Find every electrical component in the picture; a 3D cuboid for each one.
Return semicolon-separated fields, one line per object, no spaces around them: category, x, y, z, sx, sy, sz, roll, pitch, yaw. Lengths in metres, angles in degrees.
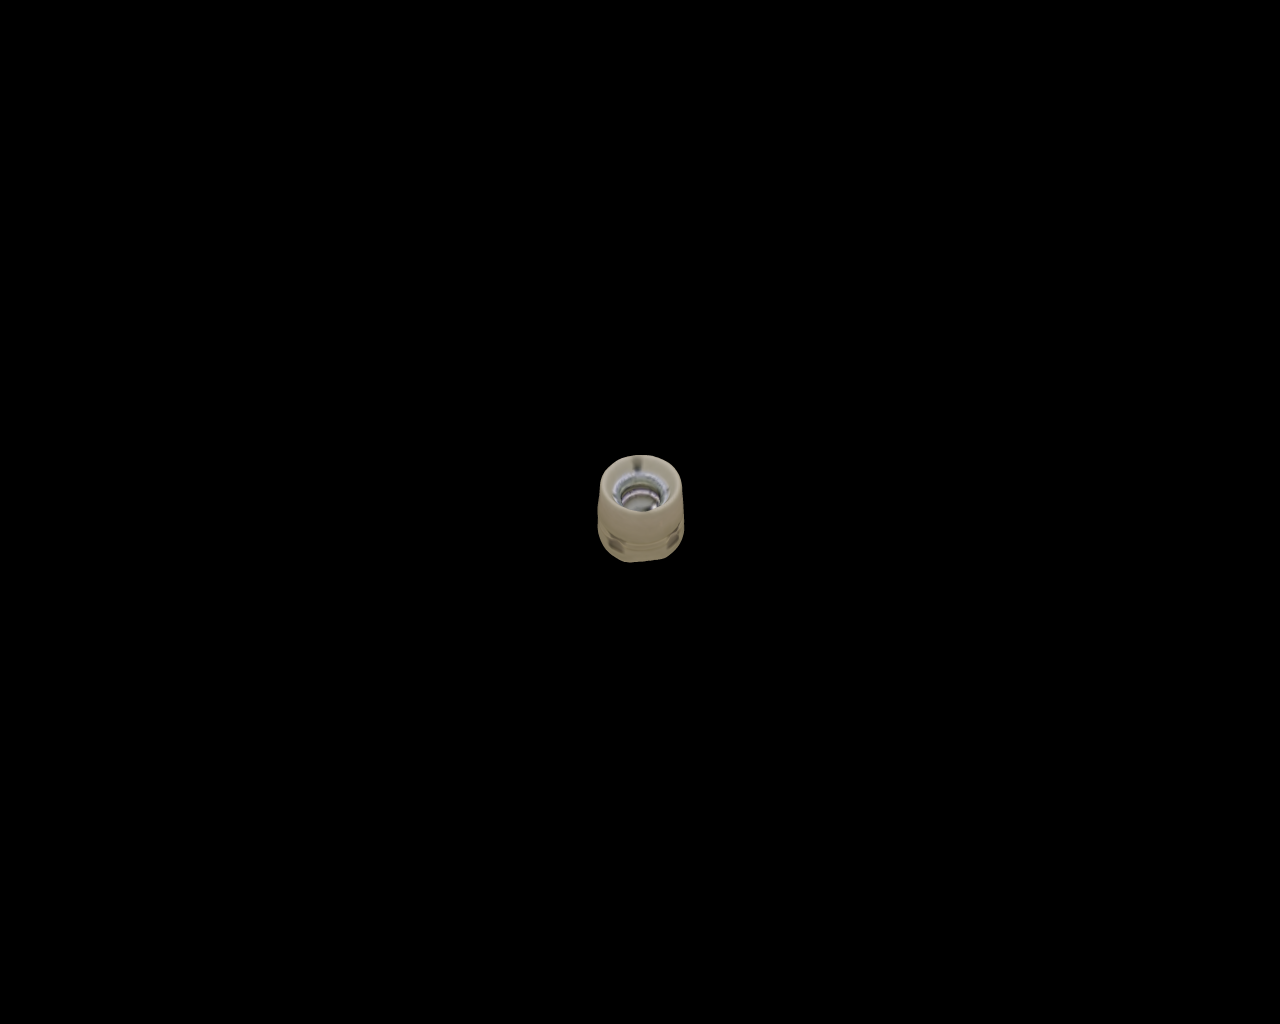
electrical component;0.001;-0.003;0.650;0.055;0.055;0.047;0;-39;0
